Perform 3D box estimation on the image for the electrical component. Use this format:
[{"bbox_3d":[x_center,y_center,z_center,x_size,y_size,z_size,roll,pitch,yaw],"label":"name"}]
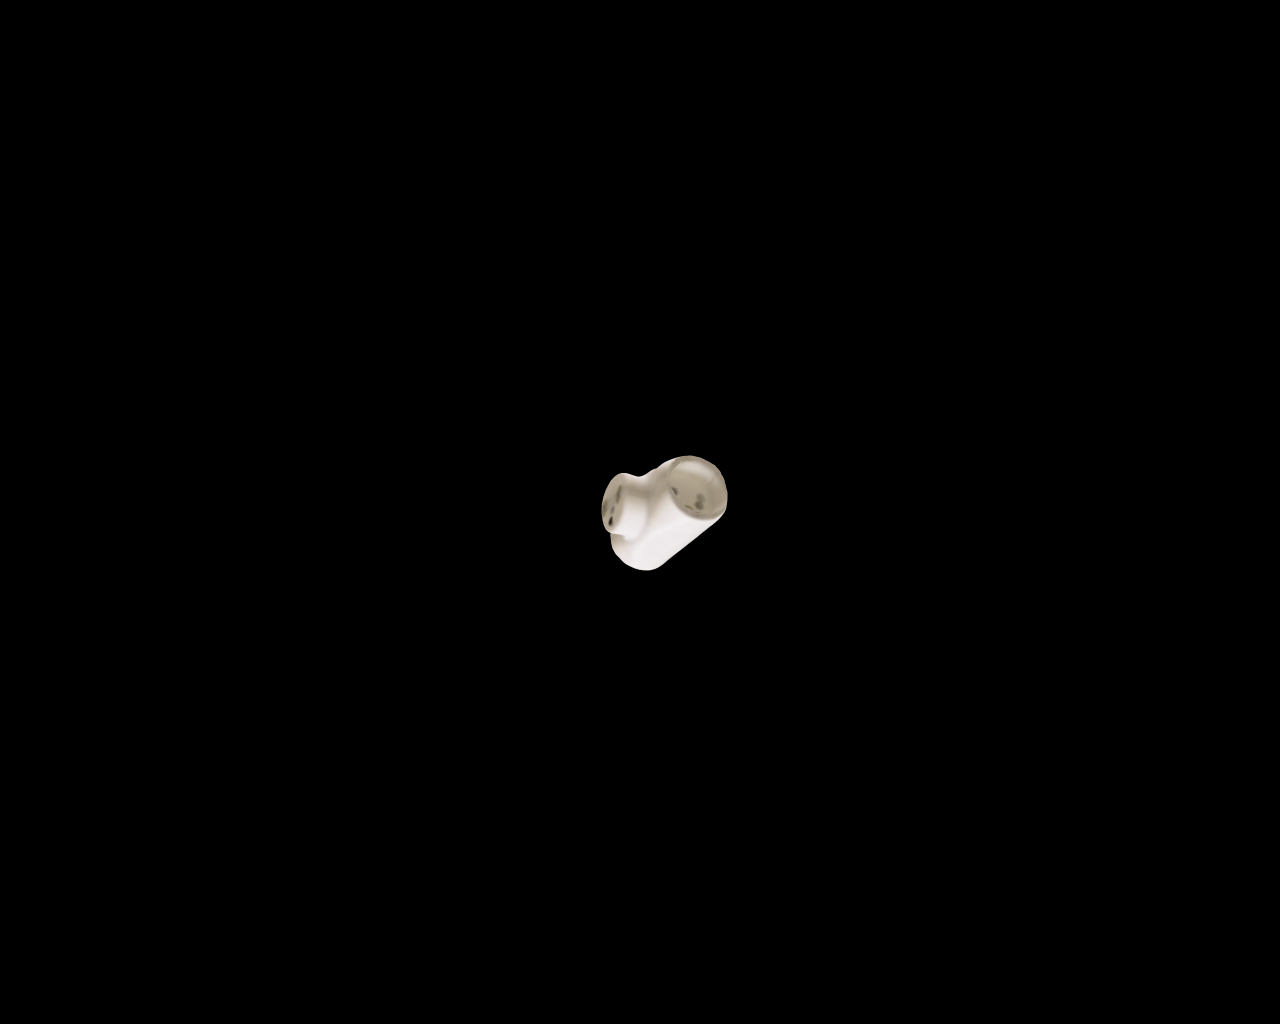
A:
[{"bbox_3d":[0.001,-0.003,0.650,0.079,0.044,0.077,14,-32,-24],"label":"electrical component"}]
